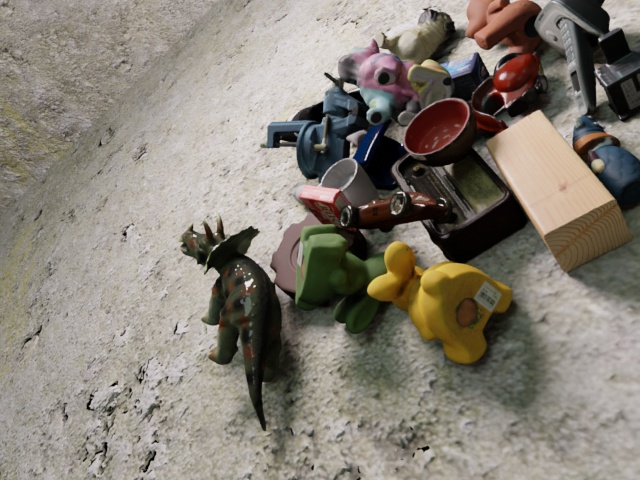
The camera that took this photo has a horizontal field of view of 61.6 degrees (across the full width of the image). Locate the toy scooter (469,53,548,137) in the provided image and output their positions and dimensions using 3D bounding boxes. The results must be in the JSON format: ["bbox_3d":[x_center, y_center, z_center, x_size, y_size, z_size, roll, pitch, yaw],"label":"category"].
[{"bbox_3d":[0.304,-0.223,0.888,0.184,0.075,0.135,-41,37,15],"label":"toy scooter"}]

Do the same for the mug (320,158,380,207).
[{"bbox_3d":[0.056,-0.076,0.972,0.109,0.107,0.081,-42,36,15],"label":"mug"}]

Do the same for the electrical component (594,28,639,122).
[{"bbox_3d":[0.425,-0.231,0.739,0.075,0.119,0.048,-27,41,21],"label":"electrical component"}]

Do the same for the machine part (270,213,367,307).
[{"bbox_3d":[-0.006,0.031,0.956,0.179,0.056,0.179,-17,53,24],"label":"machine part"}]

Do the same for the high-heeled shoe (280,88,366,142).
[{"bbox_3d":[0.007,-0.264,1.166,0.249,0.086,0.145,-21,5,9],"label":"high-heeled shoe"}]

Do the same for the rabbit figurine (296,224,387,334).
[{"bbox_3d":[0.053,0.061,0.827,0.121,0.170,0.159,-151,67,-78],"label":"rabbit figurine"}]

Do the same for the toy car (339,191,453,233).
[{"bbox_3d":[0.109,-0.043,0.797,0.202,0.089,0.053,-12,72,62],"label":"toy car"}]

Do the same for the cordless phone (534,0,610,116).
[{"bbox_3d":[0.399,-0.280,0.835,0.089,0.146,0.184,-8,92,10],"label":"cordless phone"}]

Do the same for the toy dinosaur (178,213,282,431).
[{"bbox_3d":[-0.128,0.106,0.923,0.405,0.131,0.192,50,134,46],"label":"toy dinosaur"}]

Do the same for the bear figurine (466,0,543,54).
[{"bbox_3d":[0.318,-0.393,0.993,0.132,0.120,0.196,-48,35,6],"label":"bear figurine"}]

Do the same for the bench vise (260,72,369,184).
[{"bbox_3d":[-0.021,-0.221,1.106,0.241,0.129,0.223,5,104,29],"label":"bench vise"}]

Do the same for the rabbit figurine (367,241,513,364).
[{"bbox_3d":[0.142,0.078,0.736,0.122,0.162,0.173,-65,21,-3],"label":"rabbit figurine"}]

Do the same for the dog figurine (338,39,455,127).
[{"bbox_3d":[0.134,-0.303,1.000,0.192,0.108,0.219,-1,36,-6],"label":"dog figurine"}]

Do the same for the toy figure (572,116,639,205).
[{"bbox_3d":[0.380,-0.112,0.721,0.058,0.064,0.155,-39,38,25],"label":"toy figure"}]

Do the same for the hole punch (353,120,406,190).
[{"bbox_3d":[0.102,-0.162,1.023,0.116,0.092,0.142,4,64,51],"label":"hole punch"}]

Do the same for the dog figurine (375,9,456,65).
[{"bbox_3d":[0.191,-0.402,1.168,0.190,0.121,0.172,-34,7,-28],"label":"dog figurine"}]

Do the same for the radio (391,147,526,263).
[{"bbox_3d":[0.208,-0.076,0.850,0.131,0.073,0.230,-36,38,14],"label":"radio"}]

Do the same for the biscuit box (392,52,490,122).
[{"bbox_3d":[0.222,-0.294,1.043,0.203,0.062,0.059,-7,52,40],"label":"biscuit box"}]
